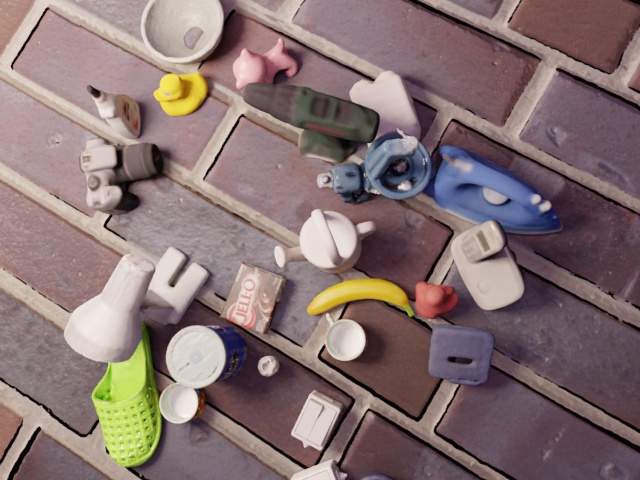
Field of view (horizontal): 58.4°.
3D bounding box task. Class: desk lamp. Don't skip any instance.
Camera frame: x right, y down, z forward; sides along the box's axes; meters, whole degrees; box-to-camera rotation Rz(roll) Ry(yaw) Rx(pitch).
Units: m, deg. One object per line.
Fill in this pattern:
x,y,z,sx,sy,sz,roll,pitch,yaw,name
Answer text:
-0.320,0.105,1.005,0.118,0.213,0.203,32,87,10,desk lamp

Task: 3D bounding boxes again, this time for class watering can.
0.010,0.006,0.987,0.173,0.194,0.101,-41,79,0,watering can

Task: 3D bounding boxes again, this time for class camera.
-0.379,-0.133,1.101,0.136,0.101,0.143,-9,82,6,camera

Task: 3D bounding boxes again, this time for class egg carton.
0.123,-0.237,1.069,0.107,0.069,0.150,-20,81,4,egg carton

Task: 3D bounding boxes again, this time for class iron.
0.312,-0.083,0.989,0.258,0.141,0.119,24,86,10,iron

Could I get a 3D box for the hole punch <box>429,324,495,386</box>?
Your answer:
0.243,0.198,0.986,0.108,0.091,0.101,5,83,8,hole punch

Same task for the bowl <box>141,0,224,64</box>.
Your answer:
-0.262,-0.417,1.137,0.167,0.075,0.167,-1,82,7,bowl

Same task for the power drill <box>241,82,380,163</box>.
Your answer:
-0.008,-0.206,1.010,0.229,0.208,0.076,12,84,9,power drill

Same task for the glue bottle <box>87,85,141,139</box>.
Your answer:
-0.392,-0.252,1.081,0.037,0.173,0.078,-8,81,6,glue bottle

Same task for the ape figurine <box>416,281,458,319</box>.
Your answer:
0.201,0.101,1.003,0.077,0.092,0.076,41,89,10,ape figurine

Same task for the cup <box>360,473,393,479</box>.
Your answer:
0.102,0.447,0.968,0.091,0.095,0.118,-15,81,5,cup

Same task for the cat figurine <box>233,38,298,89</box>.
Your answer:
-0.112,-0.333,1.086,0.128,0.118,0.067,-38,79,1,cat figurine

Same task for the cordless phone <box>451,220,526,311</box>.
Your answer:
0.288,0.039,0.953,0.094,0.185,0.147,-27,80,3,cordless phone

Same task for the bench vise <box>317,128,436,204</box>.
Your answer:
0.102,-0.114,0.979,0.207,0.220,0.121,-28,80,3,bench vise

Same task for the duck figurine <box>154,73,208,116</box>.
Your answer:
-0.275,-0.296,1.117,0.104,0.086,0.077,-31,80,2,duck figurine
